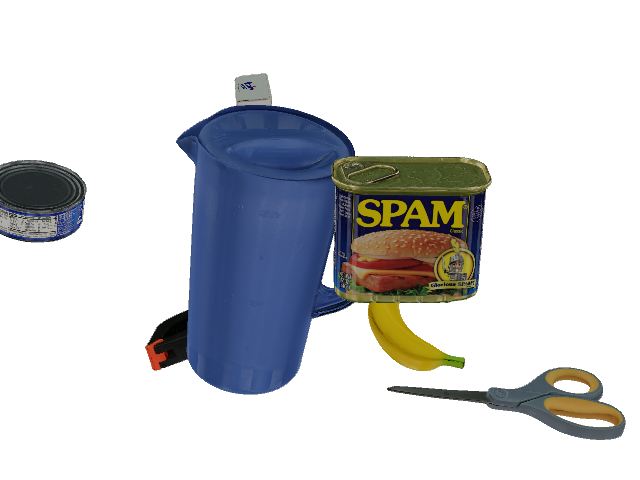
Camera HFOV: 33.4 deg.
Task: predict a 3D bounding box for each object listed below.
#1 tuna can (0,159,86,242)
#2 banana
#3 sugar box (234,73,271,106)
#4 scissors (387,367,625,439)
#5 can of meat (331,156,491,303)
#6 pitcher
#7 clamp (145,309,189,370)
[{"bbox_3d":[-0.248,-0.034,0.926,0.086,0.034,0.086,9,32,-6],"label":"tuna can"},{"bbox_3d":[0.091,0.100,1.218,0.069,0.037,0.198,6,23,-24],"label":"banana"},{"bbox_3d":[-0.074,-0.097,1.248,0.048,0.176,0.093,-7,26,-3],"label":"sugar box"},{"bbox_3d":[0.165,0.129,0.934,0.202,0.016,0.096,13,29,10],"label":"scissors"},{"bbox_3d":[0.057,-0.007,0.703,0.102,0.084,0.057,1,24,-1],"label":"can of meat"},{"bbox_3d":[-0.044,0.016,0.937,0.144,0.243,0.149,-14,39,-33],"label":"pitcher"},{"bbox_3d":[-0.105,0.081,1.105,0.120,0.039,0.171,-9,22,38],"label":"clamp"}]
